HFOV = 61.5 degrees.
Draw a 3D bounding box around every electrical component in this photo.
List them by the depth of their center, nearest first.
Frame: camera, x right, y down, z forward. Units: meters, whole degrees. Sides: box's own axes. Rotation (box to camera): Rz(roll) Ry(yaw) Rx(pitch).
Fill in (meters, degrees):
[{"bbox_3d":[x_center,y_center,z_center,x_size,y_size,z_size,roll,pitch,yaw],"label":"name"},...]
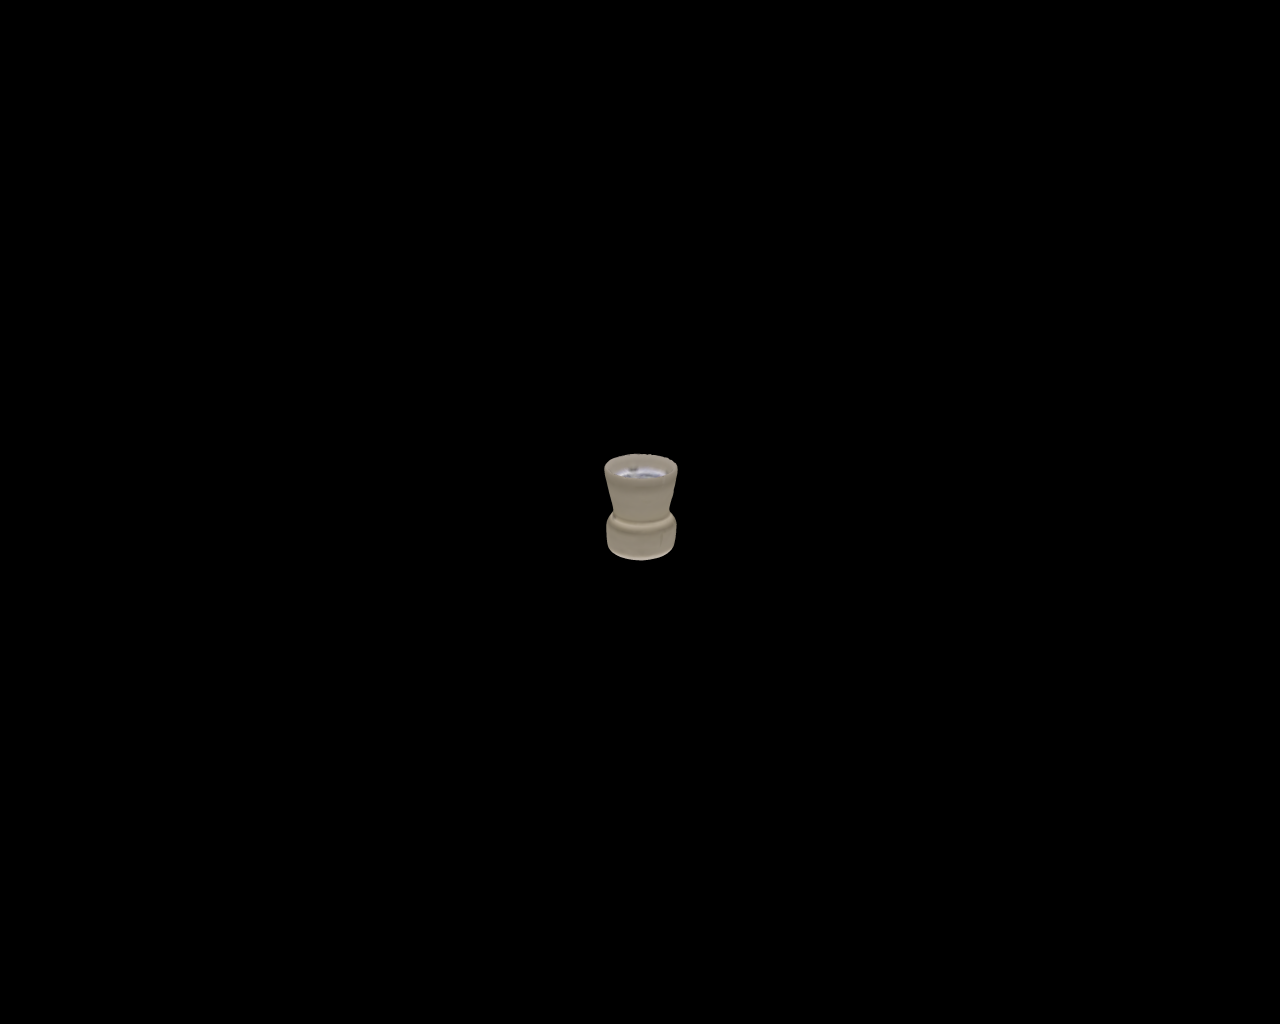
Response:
[{"bbox_3d":[0.001,-0.003,0.650,0.045,0.055,0.045,0,23,0],"label":"electrical component"}]
